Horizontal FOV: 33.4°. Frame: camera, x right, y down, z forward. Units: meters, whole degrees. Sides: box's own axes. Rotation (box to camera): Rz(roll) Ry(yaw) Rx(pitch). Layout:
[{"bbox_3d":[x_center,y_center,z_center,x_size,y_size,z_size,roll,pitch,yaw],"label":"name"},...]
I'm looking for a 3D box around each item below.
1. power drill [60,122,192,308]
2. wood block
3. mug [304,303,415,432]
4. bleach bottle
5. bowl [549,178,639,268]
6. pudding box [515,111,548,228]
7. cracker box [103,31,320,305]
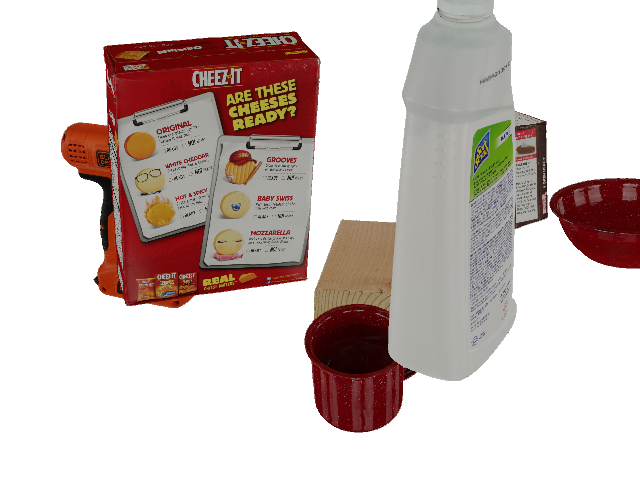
[{"bbox_3d":[-0.169,-0.026,1.083,0.185,0.188,0.057,10,29,20],"label":"power drill"},{"bbox_3d":[0.052,0.055,1.215,0.091,0.090,0.206,4,23,7],"label":"wood block"},{"bbox_3d":[0.045,0.114,0.965,0.117,0.081,0.093,-18,42,-18],"label":"mug"},{"bbox_3d":[0.086,-0.040,0.651,0.068,0.251,0.102,17,37,26],"label":"bleach bottle"},{"bbox_3d":[0.320,-0.014,1.110,0.162,0.055,0.162,-3,23,1],"label":"bowl"},{"bbox_3d":[0.152,-0.069,0.929,0.039,0.090,0.114,-14,21,-22],"label":"pudding box"},{"bbox_3d":[-0.091,-0.059,0.890,0.164,0.214,0.072,-8,33,-17],"label":"cracker box"}]
